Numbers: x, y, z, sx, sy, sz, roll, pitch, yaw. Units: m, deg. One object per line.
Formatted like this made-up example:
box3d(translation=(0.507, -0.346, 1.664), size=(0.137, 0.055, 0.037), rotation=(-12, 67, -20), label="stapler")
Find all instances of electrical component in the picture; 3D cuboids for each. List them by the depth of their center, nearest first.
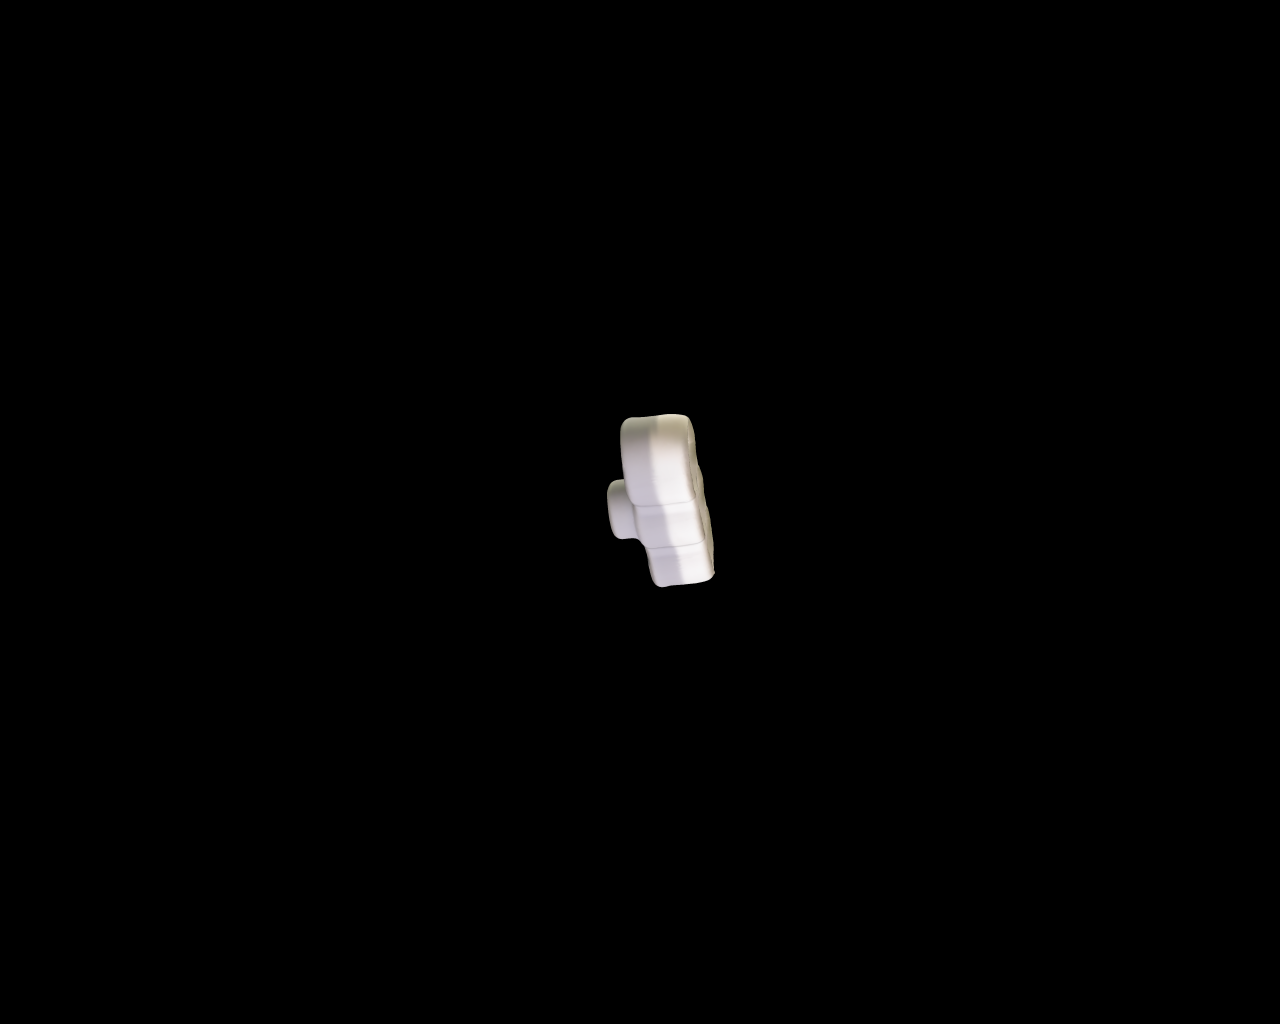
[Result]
box3d(translation=(0.001, -0.003, 0.650), size=(0.074, 0.052, 0.138), rotation=(-6, -36, 8), label="electrical component")
